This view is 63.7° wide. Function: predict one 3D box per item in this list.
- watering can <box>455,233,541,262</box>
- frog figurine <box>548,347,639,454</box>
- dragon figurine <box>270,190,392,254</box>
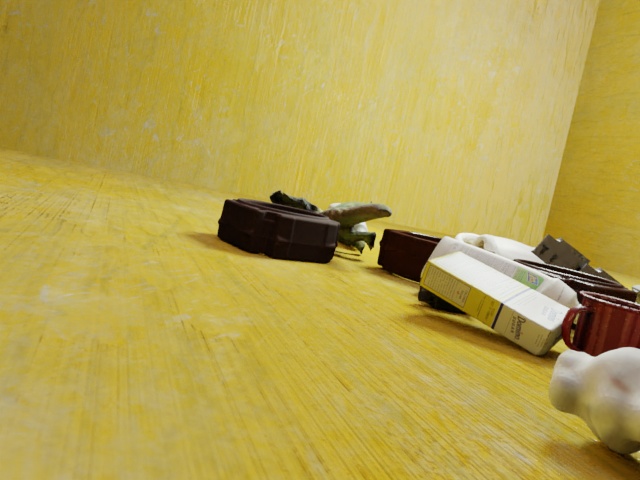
[{"bbox_3d":[0.437,0.064,1.190,0.224,0.102,0.353,14,19,-8],"label":"watering can"},{"bbox_3d":[0.251,0.105,0.352,0.138,0.120,0.161,-16,34,-36],"label":"frog figurine"},{"bbox_3d":[0.003,-0.058,1.148,0.242,0.123,0.406,13,-11,-5],"label":"dragon figurine"}]
